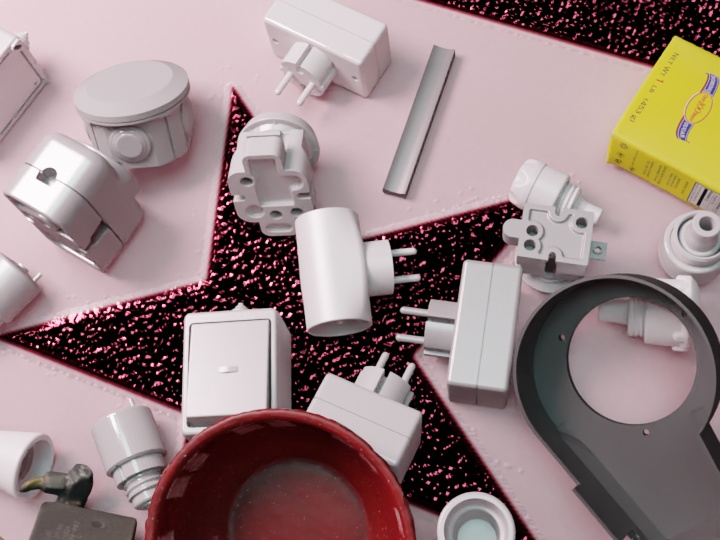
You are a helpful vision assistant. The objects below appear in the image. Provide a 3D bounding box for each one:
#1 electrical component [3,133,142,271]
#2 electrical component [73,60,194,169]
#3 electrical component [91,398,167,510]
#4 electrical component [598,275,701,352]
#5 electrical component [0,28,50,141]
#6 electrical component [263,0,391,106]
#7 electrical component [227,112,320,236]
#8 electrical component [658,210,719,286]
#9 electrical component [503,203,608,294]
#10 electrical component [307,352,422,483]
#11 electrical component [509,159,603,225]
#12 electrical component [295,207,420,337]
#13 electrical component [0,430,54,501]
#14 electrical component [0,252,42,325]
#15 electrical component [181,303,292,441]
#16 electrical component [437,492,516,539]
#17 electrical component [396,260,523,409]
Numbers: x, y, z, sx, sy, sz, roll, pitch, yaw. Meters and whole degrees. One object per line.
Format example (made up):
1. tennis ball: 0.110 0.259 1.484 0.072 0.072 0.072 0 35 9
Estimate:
1. electrical component: -0.189 -0.048 0.727 0.054 0.095 0.059 28 75 16
2. electrical component: -0.157 -0.111 0.757 0.080 0.051 0.080 -5 38 4
3. electrical component: -0.142 0.123 0.686 0.040 0.040 0.078 -25 69 -3
4. electrical component: 0.184 0.026 0.686 0.062 0.048 0.048 4 70 15
5. electrical component: -0.281 -0.142 0.791 0.061 0.061 0.096 29 75 16
6. electrical component: -0.032 -0.151 0.774 0.083 0.047 0.075 28 74 15
7. electrical component: -0.058 -0.071 0.736 0.058 0.078 0.057 -2 50 8
8. electrical component: 0.216 -0.018 0.688 0.043 0.062 0.043 -2 69 6
9. electrical component: 0.126 -0.013 0.699 0.066 0.055 0.048 8 70 9
10. electrical component: 0.009 0.087 0.680 0.066 0.047 0.076 22 62 14
11. electrical component: 0.133 -0.048 0.724 0.061 0.035 0.035 27 75 13
12. electrical component: 0.000 0.000 0.716 0.079 0.043 0.077 -6 73 -5
13. electrical component: -0.239 0.120 0.699 0.065 0.044 0.044 12 71 16
14. electrical component: -0.256 0.023 0.737 0.040 0.040 0.078 38 78 18
15. electrical component: -0.079 0.064 0.690 0.062 0.061 0.096 -4 69 5
16. electrical component: 0.069 0.158 0.635 0.044 0.065 0.044 -2 69 6
17. electrical component: 0.062 0.039 0.691 0.076 0.047 0.083 7 70 9
